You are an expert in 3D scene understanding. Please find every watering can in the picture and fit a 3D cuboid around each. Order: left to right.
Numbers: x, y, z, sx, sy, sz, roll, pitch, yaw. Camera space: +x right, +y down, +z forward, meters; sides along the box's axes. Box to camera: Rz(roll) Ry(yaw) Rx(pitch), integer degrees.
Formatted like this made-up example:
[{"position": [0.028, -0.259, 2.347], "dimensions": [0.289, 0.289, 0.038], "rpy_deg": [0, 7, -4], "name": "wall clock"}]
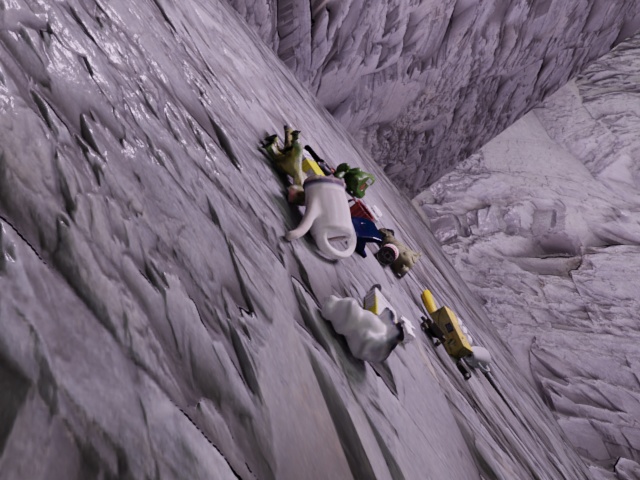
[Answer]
[{"position": [0.004, -0.067, 1.323], "dimensions": [0.345, 0.103, 0.227], "rpy_deg": [18, 58, -59], "name": "watering can"}]

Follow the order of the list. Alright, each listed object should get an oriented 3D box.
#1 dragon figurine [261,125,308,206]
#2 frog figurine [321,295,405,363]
[{"position": [-0.067, -0.210, 1.555], "dimensions": [0.417, 0.122, 0.239], "rpy_deg": [-82, 150, -67], "name": "dragon figurine"}, {"position": [0.076, 0.183, 1.060], "dimensions": [0.159, 0.120, 0.141], "rpy_deg": [11, 37, -11], "name": "frog figurine"}]
